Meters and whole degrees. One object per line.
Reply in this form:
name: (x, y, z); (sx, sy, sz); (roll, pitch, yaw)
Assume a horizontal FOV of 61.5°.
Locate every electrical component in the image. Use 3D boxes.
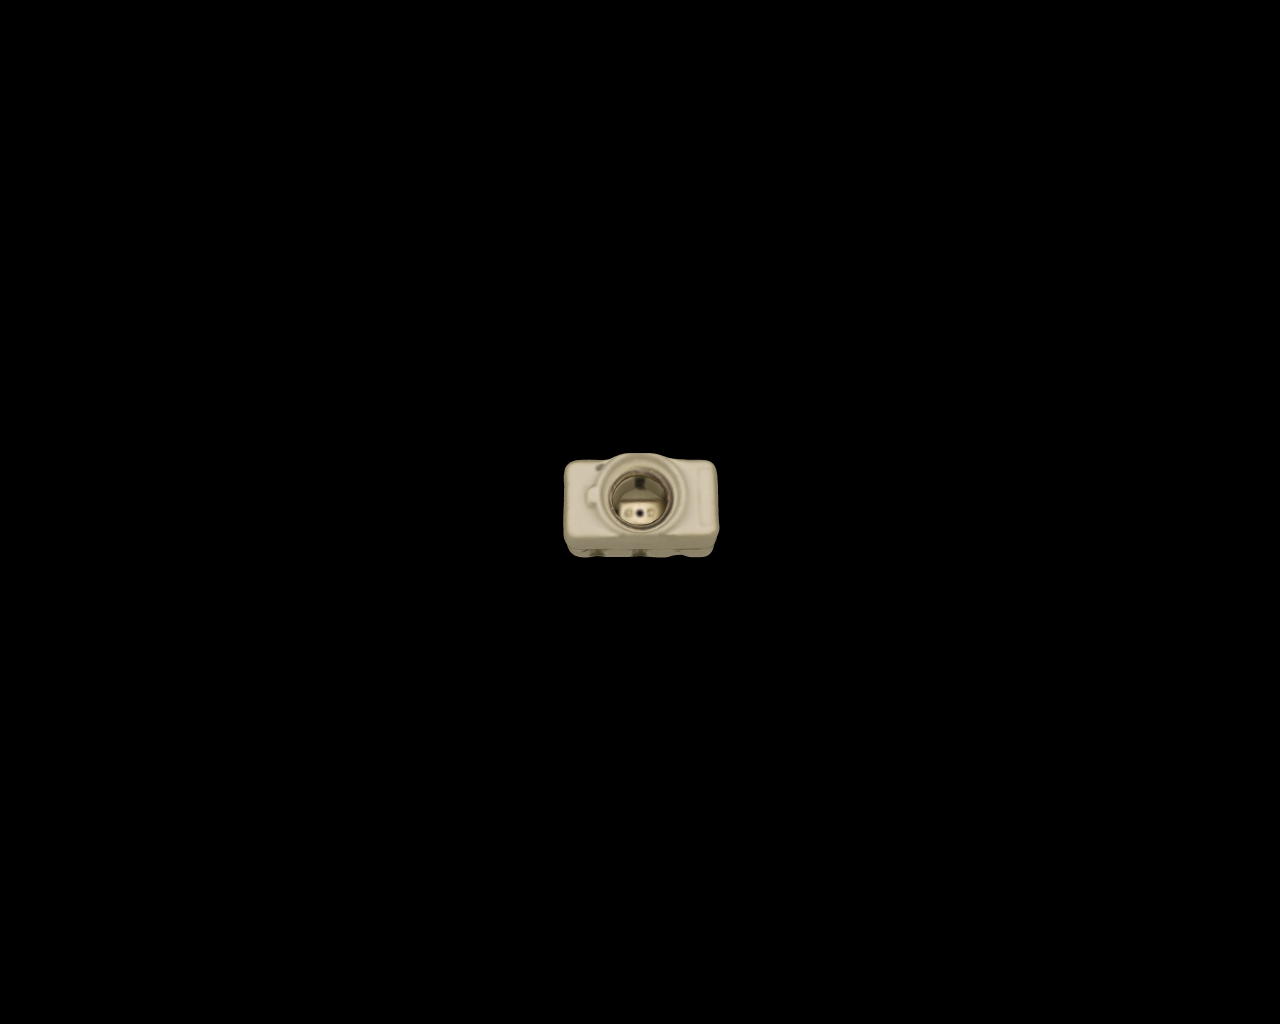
electrical component: (0.001, -0.003, 0.650); (0.089, 0.050, 0.055); (0, -17, 0)
